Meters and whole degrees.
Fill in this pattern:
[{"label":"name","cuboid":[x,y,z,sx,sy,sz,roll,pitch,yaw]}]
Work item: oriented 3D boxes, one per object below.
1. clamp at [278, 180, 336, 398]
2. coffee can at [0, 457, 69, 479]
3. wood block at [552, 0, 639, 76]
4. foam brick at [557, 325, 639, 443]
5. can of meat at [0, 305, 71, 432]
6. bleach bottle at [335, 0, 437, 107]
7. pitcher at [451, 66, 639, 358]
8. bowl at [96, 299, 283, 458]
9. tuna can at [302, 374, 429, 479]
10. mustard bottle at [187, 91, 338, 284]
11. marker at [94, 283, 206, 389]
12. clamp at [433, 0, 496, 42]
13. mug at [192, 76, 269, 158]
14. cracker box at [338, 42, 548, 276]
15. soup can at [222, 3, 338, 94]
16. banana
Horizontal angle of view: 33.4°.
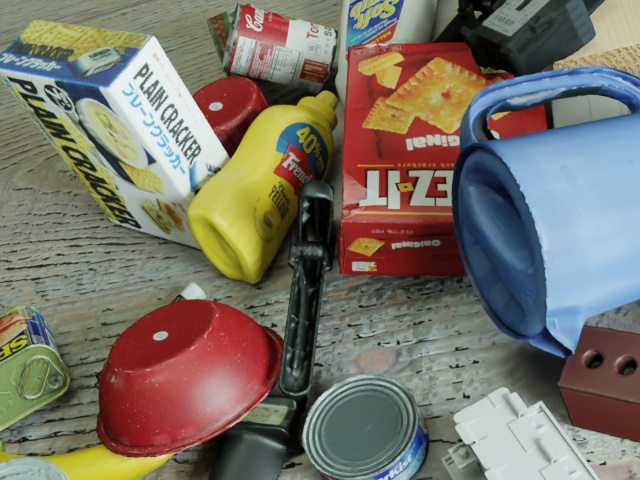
[{"label":"clamp","cuboid":[-0.005,0.001,0.835,0.036,0.165,0.210,8,26,0]},{"label":"coffee can","cuboid":[-0.175,0.223,0.704,0.103,0.140,0.103,-14,44,14]},{"label":"wood block","cuboid":[0.242,-0.192,0.926,0.091,0.090,0.206,-13,44,16]},{"label":"foam brick","cuboid":[0.203,0.096,0.697,0.078,0.051,0.053,8,53,33]},{"label":"can of meat","cuboid":[-0.273,0.111,0.917,0.102,0.057,0.084,-31,31,-8]},{"label":"bleach bottle","cuboid":[0.069,-0.202,1.047,0.103,0.068,0.250,-12,47,21]},{"label":"pitcher","cuboid":[0.216,-0.037,0.719,0.242,0.149,0.145,-15,28,-14]},{"label":"bowl","cuboid":[-0.110,0.094,0.827,0.162,0.055,0.162,-19,26,9]},{"label":"tuna can","cuboid":[0.033,0.139,0.756,0.086,0.033,0.086,-15,44,14]},{"label":"mustard bottle","cuboid":[-0.038,-0.061,0.940,0.058,0.096,0.191,11,55,36]},{"label":"marker","cuboid":[-0.146,0.084,0.913,0.121,0.020,0.020,-45,45,-18]},{"label":"clamp","cuboid":[0.140,-0.205,0.962,0.039,0.120,0.171,-5,27,-12]},{"label":"mug","cuboid":[-0.078,-0.109,1.017,0.093,0.081,0.117,-7,46,21]},{"label":"cracker box","cuboid":[0.100,-0.072,0.865,0.164,0.072,0.213,0,48,4]},{"label":"soup can","cuboid":[-0.040,-0.187,1.051,0.102,0.069,0.068,13,46,-10]},{"label":"banana","cuboid":[-0.196,0.175,0.838,0.198,0.037,0.069,-7,47,21]}]
